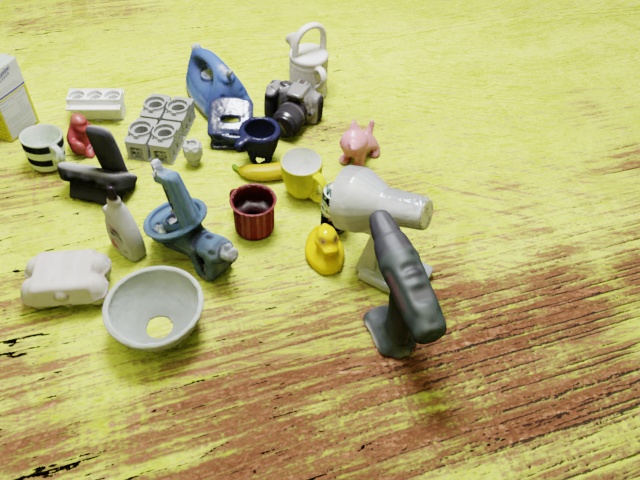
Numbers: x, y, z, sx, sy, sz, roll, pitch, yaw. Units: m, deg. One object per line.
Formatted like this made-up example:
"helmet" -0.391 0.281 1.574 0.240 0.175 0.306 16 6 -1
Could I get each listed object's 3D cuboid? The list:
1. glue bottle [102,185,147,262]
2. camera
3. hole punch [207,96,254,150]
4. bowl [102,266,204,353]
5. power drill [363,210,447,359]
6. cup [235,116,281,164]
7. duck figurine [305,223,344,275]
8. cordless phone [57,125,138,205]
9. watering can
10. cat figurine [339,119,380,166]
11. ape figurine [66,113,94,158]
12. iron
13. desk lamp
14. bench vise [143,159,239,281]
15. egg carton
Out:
"glue bottle" -0.369 -0.037 1.056 0.078 0.173 0.037 30 54 21
"camera" -0.077 -0.319 1.372 0.143 0.101 0.137 19 50 12
"hole punch" -0.204 -0.270 1.326 0.108 0.091 0.101 1 49 -3
"bowl" -0.280 0.129 0.982 0.167 0.075 0.167 2 49 -2
"power drill" 0.127 0.092 0.954 0.076 0.208 0.229 -15 51 -16
"cup" -0.141 -0.207 1.273 0.091 0.095 0.118 33 55 23
"duck figurine" 0.010 0.004 1.105 0.077 0.086 0.104 -10 50 -12
"cordless phone" -0.459 -0.166 1.155 0.147 0.185 0.094 8 49 4
"watering can" -0.034 -0.454 1.432 0.172 0.194 0.101 32 54 22
"cat figurine" 0.087 -0.223 1.288 0.067 0.118 0.128 29 53 21
"ape figurine" -0.532 -0.240 1.276 0.076 0.092 0.078 28 53 20
"iron" -0.271 -0.409 1.410 0.119 0.141 0.257 -28 56 -25
"desk lamp" 0.118 -0.019 1.048 0.202 0.214 0.118 25 52 18
"bench vise" -0.231 -0.043 1.040 0.207 0.220 0.121 15 49 9
"egg carton" -0.451 0.072 1.023 0.150 0.069 0.107 -4 49 -8
